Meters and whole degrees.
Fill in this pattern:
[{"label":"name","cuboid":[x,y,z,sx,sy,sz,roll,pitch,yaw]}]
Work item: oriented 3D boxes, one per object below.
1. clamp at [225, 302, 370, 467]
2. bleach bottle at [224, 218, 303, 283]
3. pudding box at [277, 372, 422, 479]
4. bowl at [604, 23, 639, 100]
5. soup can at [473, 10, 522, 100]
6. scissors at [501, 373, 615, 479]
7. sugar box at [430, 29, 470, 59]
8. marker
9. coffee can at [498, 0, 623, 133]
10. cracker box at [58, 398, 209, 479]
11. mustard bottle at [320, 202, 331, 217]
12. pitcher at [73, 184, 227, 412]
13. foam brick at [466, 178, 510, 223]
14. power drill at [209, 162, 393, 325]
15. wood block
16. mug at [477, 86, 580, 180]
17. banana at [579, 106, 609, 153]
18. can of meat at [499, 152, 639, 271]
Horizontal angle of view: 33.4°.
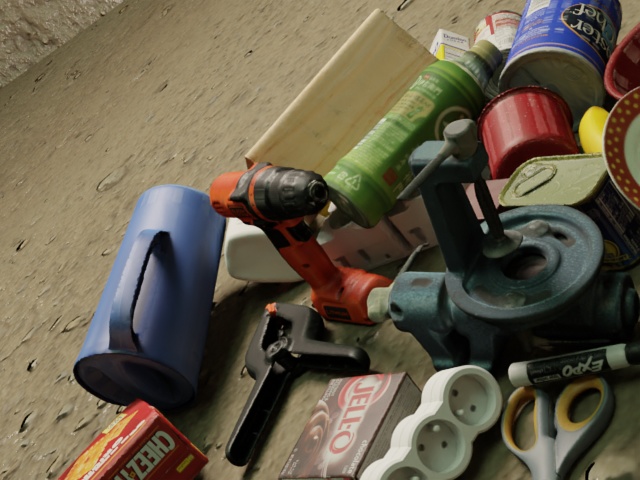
[{"label":"clamp","cuboid":[-0.039,0.126,1.055,0.164,0.036,0.210,-40,23,3]},{"label":"bleach bottle","cuboid":[-0.055,-0.035,1.290,0.102,0.068,0.250,-1,26,3]},{"label":"pudding box","cuboid":[0.028,0.165,0.896,0.090,0.039,0.113,-14,36,45]},{"label":"bowl","cuboid":[0.339,-0.161,0.951,0.162,0.055,0.162,-33,27,19]},{"label":"soup can","cuboid":[0.207,-0.206,1.194,0.069,0.068,0.102,-30,28,24]},{"label":"scissors","cuboid":[0.171,0.160,0.728,0.096,0.016,0.201,-33,27,16]},{"label":"sugar box","cuboid":[0.138,-0.158,1.199,0.176,0.048,0.093,-88,17,-55]},{"label":"marker","cuboid":[0.194,0.088,0.773,0.121,0.020,0.020,-17,34,37]},{"label":"coffee can","cuboid":[0.244,-0.188,1.074,0.103,0.102,0.140,-20,33,39]},{"label":"cracker box","cuboid":[-0.196,0.234,0.999,0.164,0.072,0.214,-48,6,-13]},{"label":"mustard bottle","cuboid":[0.044,-0.116,1.218,0.192,0.096,0.058,-41,18,23]},{"label":"pitcher","cuboid":[-0.179,0.054,1.181,0.149,0.144,0.242,-30,40,43]},{"label":"foam brick","cuboid":[0.161,-0.009,0.938,0.053,0.078,0.051,-7,41,51]},{"label":"power drill","cuboid":[-0.007,0.001,1.032,0.057,0.187,0.185,-49,25,-19]},{"label":"wood block","cuboid":[0.023,-0.128,1.118,0.206,0.090,0.091,-49,-4,-6]},{"label":"mug","cuboid":[0.191,-0.075,1.000,0.117,0.093,0.081,-53,22,31]},{"label":"banana","cuboid":[0.275,-0.073,0.922,0.069,0.037,0.198,-22,28,-17]},{"label":"can of meat","cuboid":[0.212,-0.021,0.877,0.102,0.084,0.057,1,49,55]}]
